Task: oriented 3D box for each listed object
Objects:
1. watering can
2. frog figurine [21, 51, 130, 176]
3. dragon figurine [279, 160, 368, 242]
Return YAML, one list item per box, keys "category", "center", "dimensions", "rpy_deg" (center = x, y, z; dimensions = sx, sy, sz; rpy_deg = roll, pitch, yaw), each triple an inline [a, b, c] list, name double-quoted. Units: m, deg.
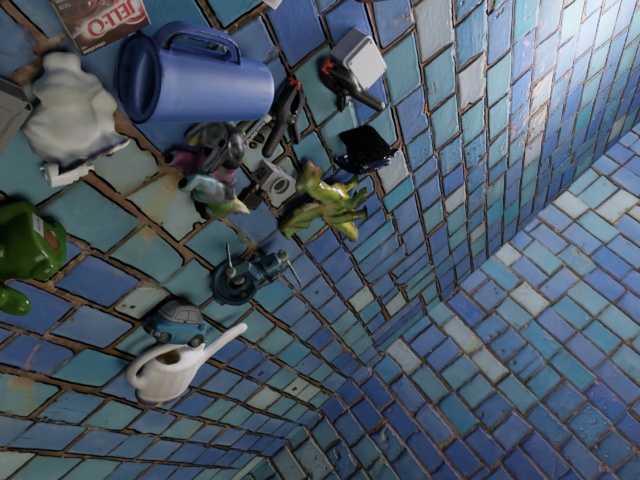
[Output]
- category: "watering can"
  center: [-0.364, 0.333, 1.394]
  dimensions: [0.349, 0.105, 0.220]
  rpy_deg: [-8, 136, -45]
- category: "frog figurine"
  center: [-0.374, -0.191, 0.762]
  dimensions: [0.138, 0.124, 0.157]
  rpy_deg: [-26, 110, -13]
- category: "dragon figurine"
  center: [0.004, -0.069, 1.375]
  dimensions: [0.243, 0.125, 0.400]
  rpy_deg: [-16, 146, -10]
